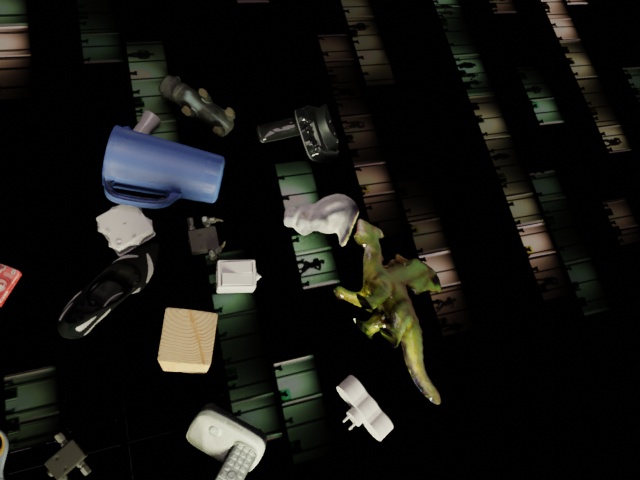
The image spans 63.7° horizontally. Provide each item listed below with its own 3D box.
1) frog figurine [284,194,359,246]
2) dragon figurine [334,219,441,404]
[{"bbox_3d":[0.004,-0.059,1.173,0.160,0.120,0.140,23,34,4],"label":"frog figurine"},{"bbox_3d":[0.191,0.132,1.158,0.246,0.120,0.412,-34,83,-31],"label":"dragon figurine"}]
